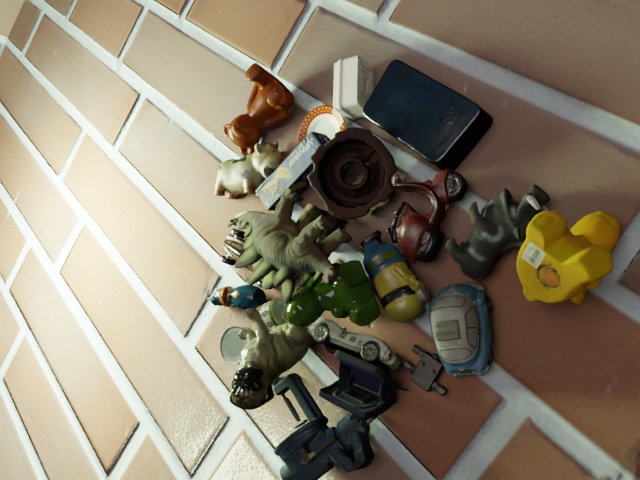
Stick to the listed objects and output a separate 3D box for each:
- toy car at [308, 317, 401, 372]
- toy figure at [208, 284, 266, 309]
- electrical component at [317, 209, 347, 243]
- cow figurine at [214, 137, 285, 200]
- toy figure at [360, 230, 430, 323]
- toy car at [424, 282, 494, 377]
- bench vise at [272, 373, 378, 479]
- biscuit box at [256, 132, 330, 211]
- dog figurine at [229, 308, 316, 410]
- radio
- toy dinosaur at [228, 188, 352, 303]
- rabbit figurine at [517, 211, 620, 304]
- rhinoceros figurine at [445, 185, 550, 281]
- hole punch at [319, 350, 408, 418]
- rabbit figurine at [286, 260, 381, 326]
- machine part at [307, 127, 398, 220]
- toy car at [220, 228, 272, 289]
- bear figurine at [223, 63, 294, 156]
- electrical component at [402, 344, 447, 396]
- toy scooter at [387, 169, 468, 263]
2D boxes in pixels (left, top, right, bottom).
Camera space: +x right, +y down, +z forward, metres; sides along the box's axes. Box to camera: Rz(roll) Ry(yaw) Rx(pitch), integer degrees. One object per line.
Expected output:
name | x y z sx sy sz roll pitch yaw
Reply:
toy car | 0.064 0.199 1.028 0.202 0.073 0.056 13 68 37
toy figure | -0.192 0.131 1.234 0.155 0.064 0.058 -2 39 38
electrical component | -0.002 -0.003 1.136 0.075 0.047 0.119 25 95 37
cow figurine | -0.160 -0.166 1.264 0.195 0.085 0.127 -4 84 35
toy figure | 0.133 0.071 1.005 0.089 0.082 0.180 -43 61 16
toy car | 0.229 0.149 0.908 0.109 0.103 0.161 -11 72 34
bench vise | -0.013 0.347 1.030 0.223 0.128 0.241 -45 62 16
biscuit box | -0.051 -0.147 1.176 0.202 0.063 0.059 -44 66 28
dog figurine | -0.085 0.244 1.040 0.191 0.172 0.121 -96 11 -45
radio | 0.198 -0.238 1.031 0.230 0.073 0.131 43 106 35
toy dinosaur | -0.080 0.000 1.065 0.198 0.105 0.472 -51 30 1
rabbit figurine | 0.387 0.026 0.804 0.122 0.173 0.162 36 146 36
rhinoceros figurine | 0.302 -0.017 0.908 0.190 0.073 0.112 -52 55 15
hole punch | 0.073 0.269 0.977 0.142 0.115 0.092 12 71 34
rabbit figurine | 0.011 0.100 1.032 0.170 0.159 0.121 -22 109 1
machine part | 0.067 -0.133 1.069 0.180 0.056 0.179 2 100 12
toy car | -0.162 0.039 1.239 0.202 0.053 0.089 28 100 35
bear figurine | -0.158 -0.295 1.261 0.196 0.132 0.120 -41 78 15
electrical component | 0.195 0.233 0.963 0.094 0.021 0.063 34 100 36
toy scooter | 0.179 -0.055 0.994 0.135 0.075 0.183 25 93 23
